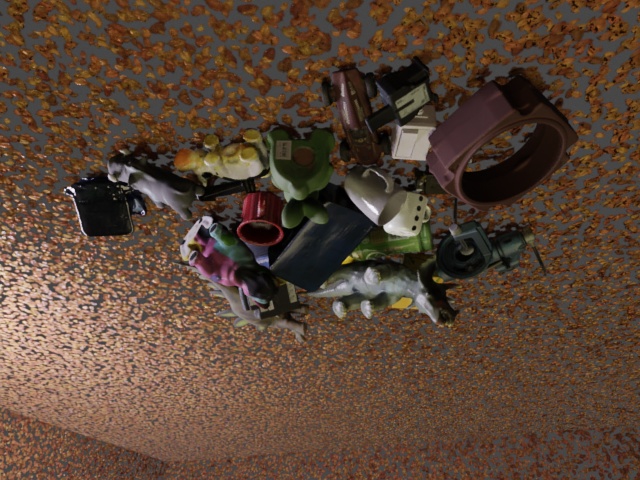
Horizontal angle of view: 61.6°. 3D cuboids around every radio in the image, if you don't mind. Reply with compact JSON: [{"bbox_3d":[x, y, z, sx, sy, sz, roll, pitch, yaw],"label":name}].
[{"bbox_3d":[-0.002,-0.003,1.107,0.131,0.073,0.229,24,121,-28],"label":"radio"}]

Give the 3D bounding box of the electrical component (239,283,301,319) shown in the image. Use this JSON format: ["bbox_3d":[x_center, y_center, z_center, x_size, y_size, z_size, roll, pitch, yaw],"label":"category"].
[{"bbox_3d":[-0.123,0.125,1.285,0.134,0.114,0.058,-11,180,-18],"label":"electrical component"}]

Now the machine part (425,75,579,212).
[{"bbox_3d":[0.293,-0.146,0.870,0.201,0.087,0.201,22,127,-40],"label":"machine part"}]

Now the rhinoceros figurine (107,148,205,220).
[{"bbox_3d":[-0.304,-0.103,0.979,0.191,0.073,0.112,25,177,21],"label":"rhinoceros figurine"}]

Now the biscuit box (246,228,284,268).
[{"bbox_3d":[-0.147,0.033,1.233,0.203,0.063,0.059,-14,145,22],"label":"biscuit box"}]

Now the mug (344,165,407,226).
[{"bbox_3d":[0.095,-0.094,0.990,0.107,0.081,0.109,39,159,25],"label":"mug"}]

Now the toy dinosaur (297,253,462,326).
[{"bbox_3d":[0.126,0.094,1.186,0.192,0.131,0.405,-11,-171,-34],"label":"toy dinosaur"}]

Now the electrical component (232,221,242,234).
[{"bbox_3d":[-0.163,-0.020,1.190,0.094,0.021,0.063,-20,140,31],"label":"electrical component"}]

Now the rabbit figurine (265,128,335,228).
[{"bbox_3d":[-0.025,-0.101,0.970,0.121,0.159,0.170,-8,161,-2],"label":"rabbit figurine"}]

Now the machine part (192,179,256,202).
[{"bbox_3d":[-0.195,-0.096,1.045,0.139,0.039,0.084,-11,175,9],"label":"machine part"}]

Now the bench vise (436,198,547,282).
[{"bbox_3d":[0.337,0.014,1.130,0.224,0.129,0.240,-14,150,25],"label":"bench vise"}]

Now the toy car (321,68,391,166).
[{"bbox_3d":[0.062,-0.196,0.891,0.089,0.053,0.202,-4,147,14],"label":"toy car"}]

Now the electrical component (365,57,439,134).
[{"bbox_3d":[0.118,-0.214,0.824,0.119,0.048,0.074,-34,140,7],"label":"electrical component"}]

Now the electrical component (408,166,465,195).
[{"bbox_3d":[0.222,-0.110,1.016,0.102,0.045,0.078,2,145,0],"label":"electrical component"}]

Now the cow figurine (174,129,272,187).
[{"bbox_3d":[-0.174,-0.140,0.975,0.167,0.068,0.098,-5,153,13],"label":"cow figurine"}]

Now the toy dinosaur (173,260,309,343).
[{"bbox_3d":[-0.176,0.165,1.401,0.199,0.105,0.470,-13,139,27],"label":"toy dinosaur"}]

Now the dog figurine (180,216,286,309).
[{"bbox_3d":[-0.177,0.055,1.149,0.219,0.108,0.192,39,174,-27],"label":"dog figurine"}]

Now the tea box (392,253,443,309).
[{"bbox_3d":[0.236,0.104,1.315,0.098,0.068,0.169,2,147,-2],"label":"tea box"}]

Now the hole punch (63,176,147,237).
[{"bbox_3d":[-0.419,-0.077,1.078,0.142,0.092,0.115,0,117,8],"label":"hole punch"}]
